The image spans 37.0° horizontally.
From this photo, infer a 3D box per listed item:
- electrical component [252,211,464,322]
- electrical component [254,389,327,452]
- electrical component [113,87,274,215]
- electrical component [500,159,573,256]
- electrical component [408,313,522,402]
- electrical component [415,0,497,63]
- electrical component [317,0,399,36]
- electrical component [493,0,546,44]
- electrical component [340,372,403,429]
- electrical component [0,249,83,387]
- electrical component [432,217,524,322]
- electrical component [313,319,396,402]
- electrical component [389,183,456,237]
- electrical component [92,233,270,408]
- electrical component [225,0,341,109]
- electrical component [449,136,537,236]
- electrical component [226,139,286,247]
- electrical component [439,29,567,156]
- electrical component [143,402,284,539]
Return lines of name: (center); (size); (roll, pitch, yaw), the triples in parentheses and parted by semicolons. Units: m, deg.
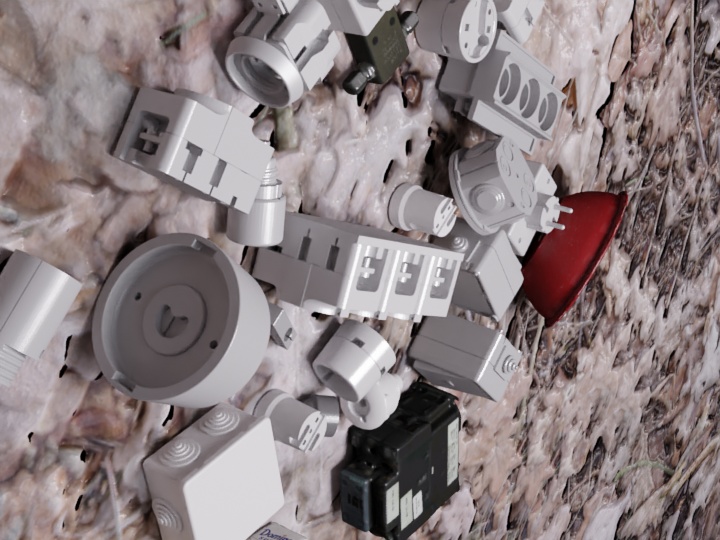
electrical component: (0.000, 0.000, 0.832); (0.150, 0.089, 0.061); (7, 99, -55)
electrical component: (-0.055, 0.120, 0.850); (0.040, 0.046, 0.040); (-28, 126, -45)
electrical component: (-0.103, -0.079, 0.688); (0.089, 0.050, 0.055); (27, 84, -55)
electrical component: (0.170, -0.058, 1.053); (0.083, 0.076, 0.047); (-62, 144, -13)
electrical component: (0.102, 0.084, 1.005); (0.061, 0.096, 0.062); (-62, 144, -12)
electrical component: (0.078, -0.201, 0.885); (0.055, 0.047, 0.055); (-27, 126, -45)
electrical component: (0.006, -0.204, 0.758); (0.047, 0.077, 0.065); (-56, 143, -21)
electrical component: (0.130, -0.251, 0.931); (0.056, 0.050, 0.089); (42, 71, -53)
electrical component: (0.015, 0.109, 0.945); (0.062, 0.048, 0.048); (-25, 124, -55)
electrical component: (-0.198, 0.034, 0.615); (0.081, 0.043, 0.043); (-63, 144, -12)
electrical component: (0.107, -0.008, 1.000); (0.061, 0.062, 0.096); (-56, 142, -22)
electrical component: (-0.006, 0.076, 0.891); (0.047, 0.055, 0.055); (-49, 140, -24)
electrical component: (0.054, -0.050, 0.922); (0.040, 0.046, 0.040); (-28, 126, -45)
electrical component: (-0.109, 0.037, 0.688); (0.108, 0.108, 0.060); (-66, 151, -8)
electrical component: (-0.054, -0.146, 0.721); (0.057, 0.058, 0.078); (-57, 143, -24)
electrical component: (0.116, -0.075, 0.943); (0.080, 0.051, 0.080); (35, 45, -44)
electrical component: (-0.072, -0.052, 0.753); (0.040, 0.040, 0.078); (-16, 118, -50)
electrical component: (0.127, -0.157, 0.958); (0.121, 0.063, 0.078); (17, 91, -56)
electrical component: (-0.107, 0.157, 0.792); (0.100, 0.048, 0.099); (-36, 132, -40)
